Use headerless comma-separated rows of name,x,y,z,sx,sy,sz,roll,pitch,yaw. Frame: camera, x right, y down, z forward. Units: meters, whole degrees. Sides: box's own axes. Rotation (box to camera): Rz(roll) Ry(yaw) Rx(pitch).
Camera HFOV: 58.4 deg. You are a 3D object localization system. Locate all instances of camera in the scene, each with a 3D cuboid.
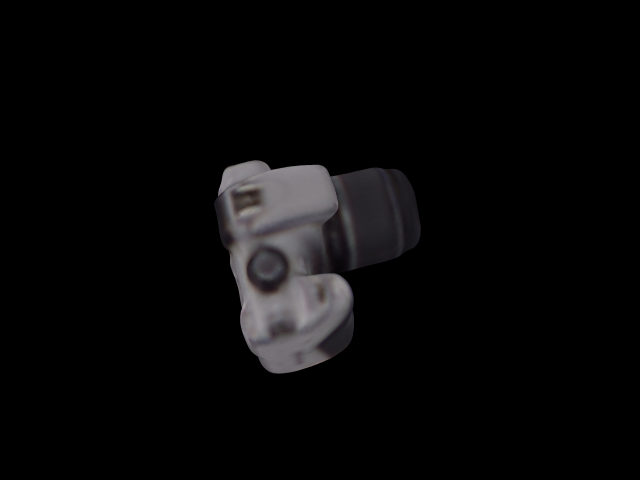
camera,0.004,0.001,0.400,0.137,0.101,0.143,-13,64,-7
